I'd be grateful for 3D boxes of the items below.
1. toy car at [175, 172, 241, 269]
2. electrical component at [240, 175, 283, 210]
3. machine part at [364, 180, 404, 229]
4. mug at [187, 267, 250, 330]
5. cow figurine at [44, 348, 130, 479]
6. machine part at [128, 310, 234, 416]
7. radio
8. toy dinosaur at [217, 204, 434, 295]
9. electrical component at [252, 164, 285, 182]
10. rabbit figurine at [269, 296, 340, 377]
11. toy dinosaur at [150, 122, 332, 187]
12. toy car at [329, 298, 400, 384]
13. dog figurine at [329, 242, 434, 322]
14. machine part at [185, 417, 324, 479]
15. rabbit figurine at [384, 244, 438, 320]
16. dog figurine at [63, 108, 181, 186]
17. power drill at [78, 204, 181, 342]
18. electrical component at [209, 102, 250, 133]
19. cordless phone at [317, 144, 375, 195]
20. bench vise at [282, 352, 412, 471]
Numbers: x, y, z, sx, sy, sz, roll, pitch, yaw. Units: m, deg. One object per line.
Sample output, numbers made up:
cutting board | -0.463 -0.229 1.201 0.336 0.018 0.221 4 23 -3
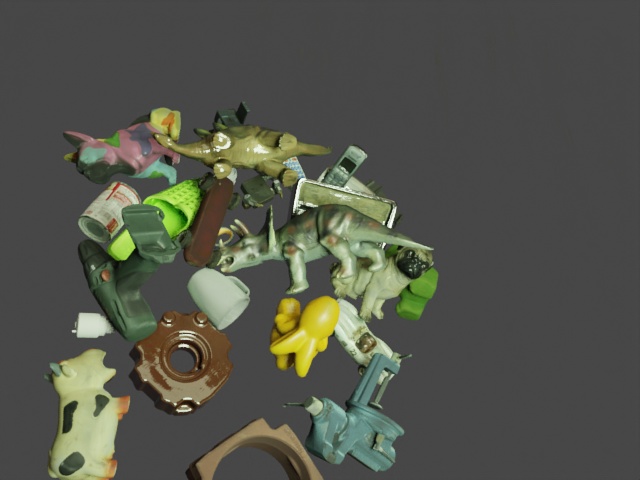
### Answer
toy car | -0.214 -0.040 1.028 0.089 0.053 0.202 34 52 -33
electrical component | -0.132 -0.108 1.196 0.102 0.045 0.078 -23 79 -26
machine part | 0.156 -0.092 1.361 0.139 0.039 0.084 49 45 9
mug | -0.190 0.098 1.018 0.107 0.080 0.109 42 43 10
cow figurine | -0.361 0.260 0.816 0.127 0.085 0.195 17 54 -27
machine part | -0.238 0.209 0.933 0.179 0.056 0.179 14 56 -21
radio | 0.043 -0.050 1.190 0.230 0.073 0.131 13 93 -10
toy dinosaur | 0.002 -0.005 1.064 0.405 0.131 0.192 -17 85 10
electrical component | -0.126 -0.181 1.253 0.094 0.021 0.063 40 77 2
rabbit figurine | -0.031 0.165 1.001 0.122 0.173 0.162 43 45 -4
toy dinosaur | -0.126 -0.190 1.115 0.471 0.105 0.199 1 22 -38
toy car | 0.080 0.207 1.111 0.202 0.056 0.073 50 50 7
dog figurine | 0.124 0.054 1.128 0.172 0.190 0.121 40 15 12
machine part | -0.105 0.409 0.858 0.201 0.087 0.201 -26 74 -39
rabbit figurine | 0.178 0.070 1.221 0.170 0.121 0.159 24 46 5
dog figurine | -0.392 -0.191 1.075 0.219 0.108 0.191 4 59 -24
power drill | -0.324 0.035 0.886 0.086 0.207 0.232 -1 50 -53
electrical component | -0.201 -0.258 1.214 0.048 0.119 0.075 -18 73 -37
cordless phone | 0.080 -0.132 1.247 0.146 0.184 0.089 37 45 -4
bench vise | 0.077 0.303 0.994 0.223 0.129 0.240 37 67 -13
